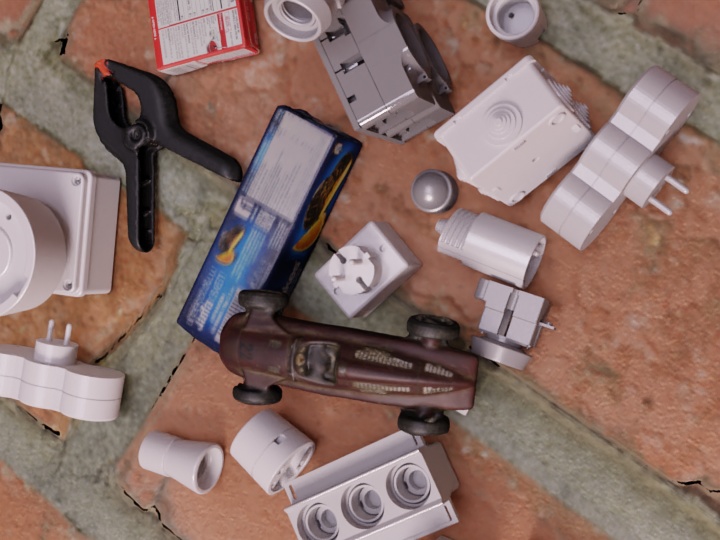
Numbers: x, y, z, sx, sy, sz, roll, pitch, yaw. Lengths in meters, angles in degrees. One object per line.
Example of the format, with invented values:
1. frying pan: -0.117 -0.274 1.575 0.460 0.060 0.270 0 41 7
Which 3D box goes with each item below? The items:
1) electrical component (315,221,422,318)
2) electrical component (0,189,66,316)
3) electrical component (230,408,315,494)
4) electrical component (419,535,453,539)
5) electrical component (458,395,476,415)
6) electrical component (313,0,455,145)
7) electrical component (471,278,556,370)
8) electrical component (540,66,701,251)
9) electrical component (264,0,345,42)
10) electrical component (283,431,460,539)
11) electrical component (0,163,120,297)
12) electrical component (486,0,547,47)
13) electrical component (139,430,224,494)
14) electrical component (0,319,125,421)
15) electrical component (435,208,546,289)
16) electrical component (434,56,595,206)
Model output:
1. electrical component: 0.000 0.000 0.835 0.066 0.077 0.047 -43 76 16
2. electrical component: -0.296 -0.014 0.894 0.108 0.060 0.108 0 91 21
3. electrical component: -0.072 0.146 0.877 0.047 0.055 0.055 39 103 20
4. electrical component: 0.060 0.238 0.808 0.056 0.089 0.050 19 97 20
5. electrical component: 0.059 0.090 0.832 0.062 0.048 0.048 29 100 11
6. electrical component: 0.002 -0.196 0.818 0.060 0.105 0.186 -27 81 19
7. electrical component: 0.112 0.043 0.811 0.066 0.048 0.055 19 89 19
8. electrical component: 0.200 -0.069 0.772 0.074 0.052 0.138 39 103 16
9. electrical component: -0.037 -0.191 0.739 0.048 0.066 0.055 10 61 20
10. electrical component: 0.012 0.178 0.839 0.121 0.063 0.078 -27 81 19
11. electrical component: -0.275 -0.036 0.950 0.109 0.056 0.108 6 93 21
12. electrical component: 0.119 -0.188 0.805 0.040 0.046 0.040 0 90 21
13. electrical component: -0.155 0.160 0.915 0.065 0.044 0.044 13 95 25
14. electrical component: -0.271 0.081 0.952 0.138 0.052 0.073 12 94 21
15. electrical component: 0.095 -0.020 0.817 0.081 0.043 0.043 23 98 20
16. electrical component: 0.116 -0.097 0.781 0.100 0.100 0.048 -39 64 17
